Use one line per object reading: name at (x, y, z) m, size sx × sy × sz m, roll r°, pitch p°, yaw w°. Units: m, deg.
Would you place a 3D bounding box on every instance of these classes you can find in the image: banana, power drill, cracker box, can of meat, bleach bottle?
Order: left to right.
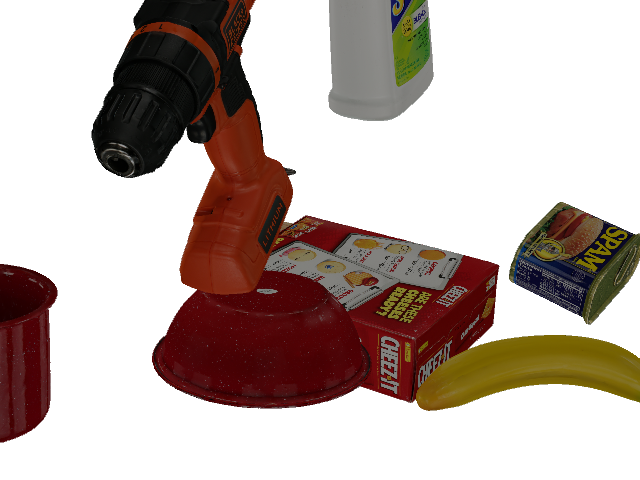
power drill at (-0.067, -0.056, 0.624) m, size 0.057 × 0.184 × 0.187 m, roll 8°, pitch -42°, yaw 15°
cracker box at (0.029, 0.056, 0.965) m, size 0.214 × 0.072 × 0.163 m, roll 15°, pitch 29°, yaw 30°
bleach bottle at (0.041, -0.227, 0.827) m, size 0.068 × 0.251 × 0.102 m, roll 13°, pitch 37°, yaw 28°
banana at (0.165, 0.099, 0.795) m, size 0.197 × 0.037 × 0.069 m, roll 2°, pitch 32°, yaw -7°
can of meat at (0.234, 0.017, 0.977) m, size 0.084 × 0.057 × 0.101 m, roll 28°, pitch 47°, yaw 28°

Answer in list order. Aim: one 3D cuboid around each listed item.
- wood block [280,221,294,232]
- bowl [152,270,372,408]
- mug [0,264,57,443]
wood block at (-0.001, 0.046, 1.180) m, size 0.206 × 0.091 × 0.090 m, roll 13°, pitch 24°, yaw 19°
bowl at (-0.041, 0.062, 0.774) m, size 0.162 × 0.055 × 0.162 m, roll 3°, pitch 18°, yaw -1°
mug at (-0.208, 0.072, 0.626) m, size 0.093 × 0.081 × 0.117 m, roll 12°, pitch 23°, yaw 21°
